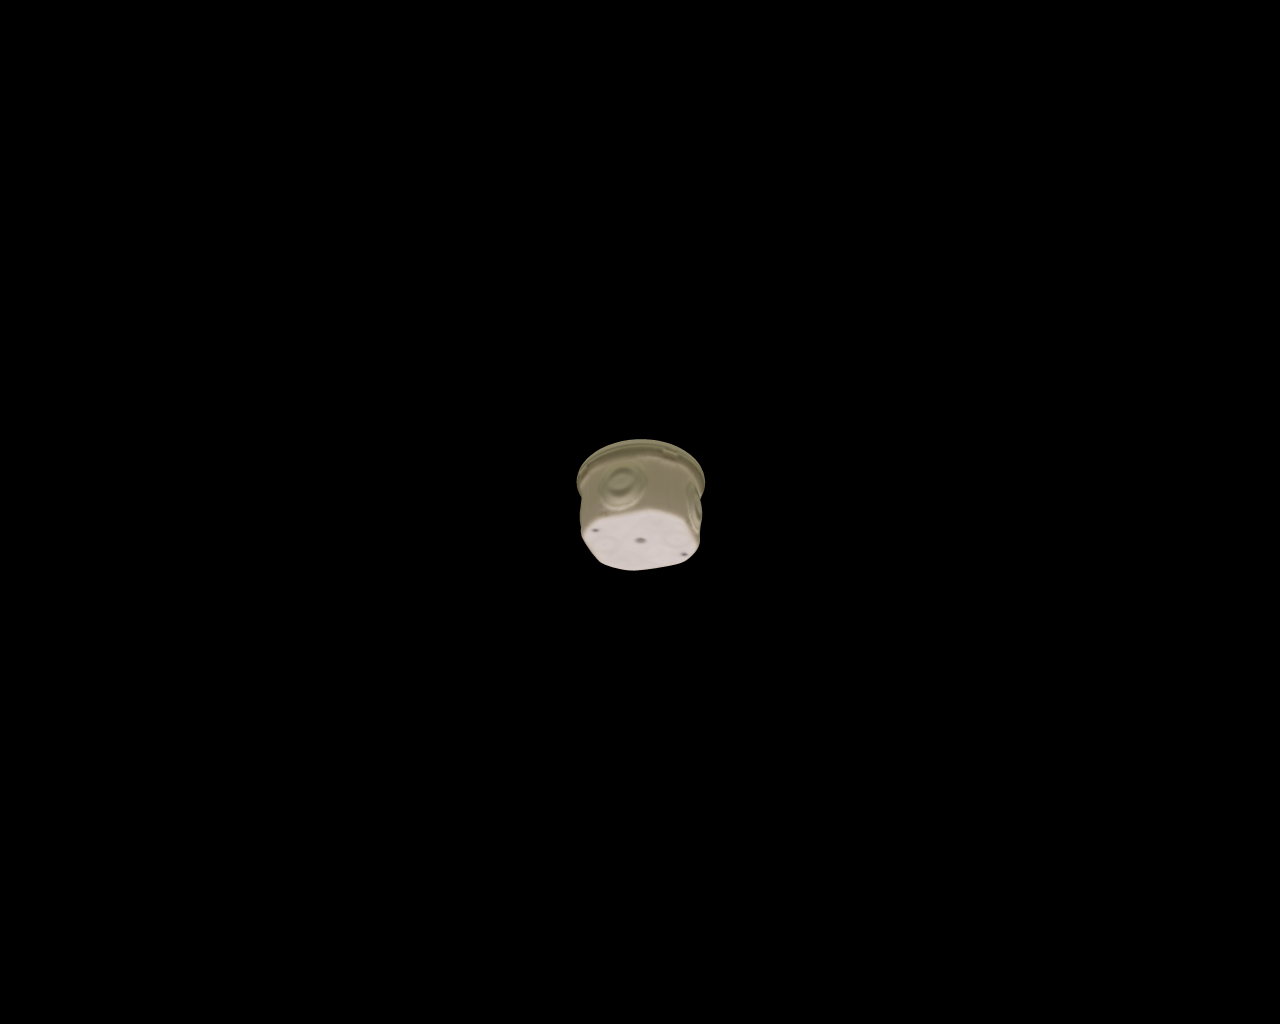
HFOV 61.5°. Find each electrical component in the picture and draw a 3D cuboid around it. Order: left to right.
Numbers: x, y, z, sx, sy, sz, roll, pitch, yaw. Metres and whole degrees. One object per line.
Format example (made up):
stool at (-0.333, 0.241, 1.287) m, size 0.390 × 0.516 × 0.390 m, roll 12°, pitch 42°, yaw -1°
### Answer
electrical component at (0.001, -0.003, 0.650) m, size 0.080 × 0.051 × 0.080 m, roll 0°, pitch -34°, yaw 0°
